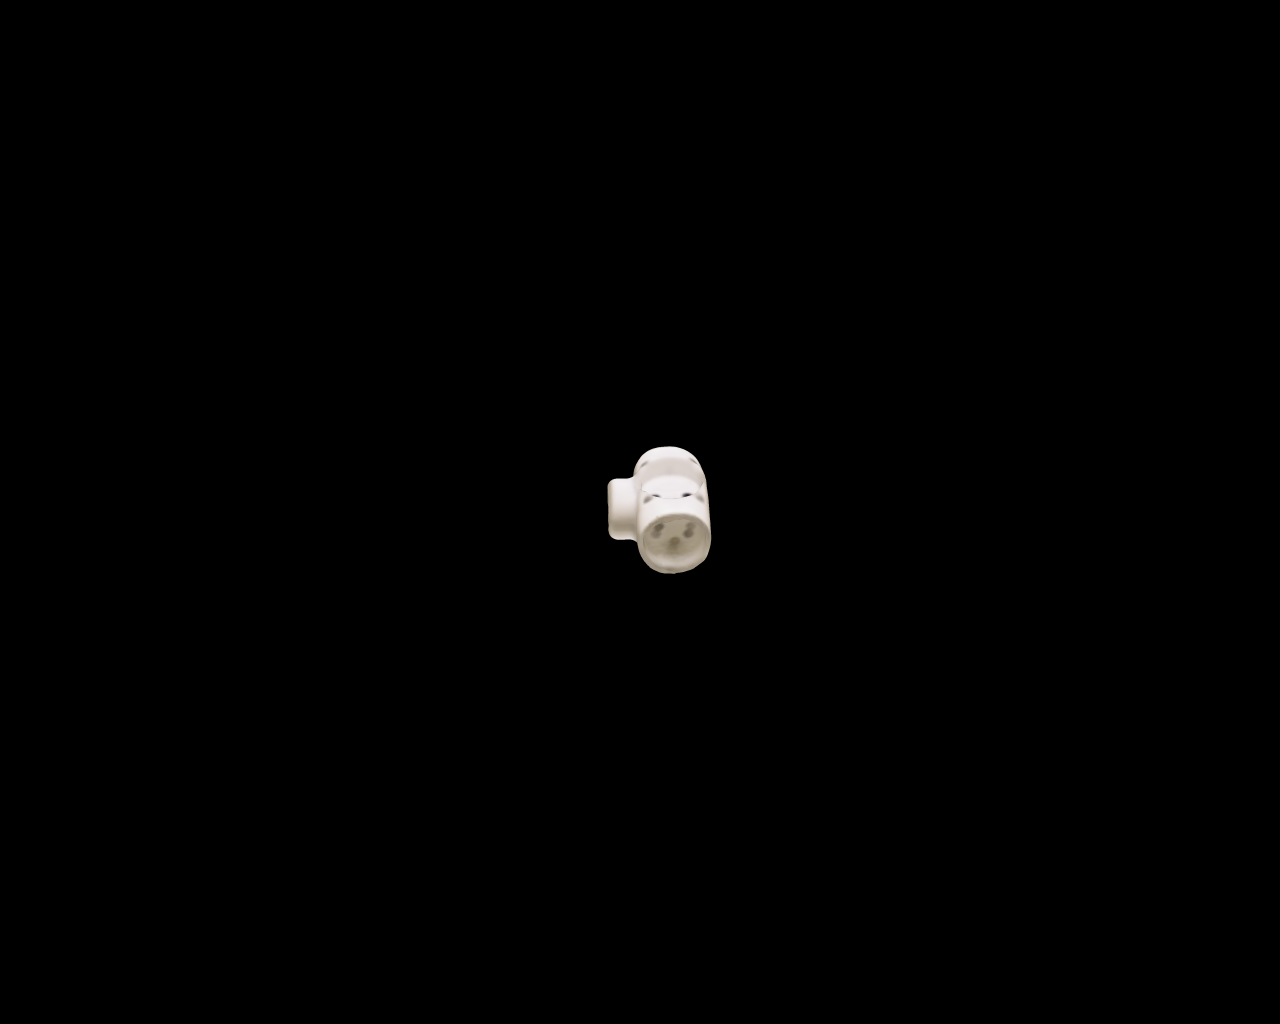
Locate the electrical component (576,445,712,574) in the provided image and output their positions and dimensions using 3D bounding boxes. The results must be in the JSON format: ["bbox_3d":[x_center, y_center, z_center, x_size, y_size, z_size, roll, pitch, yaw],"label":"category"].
[{"bbox_3d":[0.001,-0.003,0.650,0.079,0.044,0.077,-1,35,-2],"label":"electrical component"}]
